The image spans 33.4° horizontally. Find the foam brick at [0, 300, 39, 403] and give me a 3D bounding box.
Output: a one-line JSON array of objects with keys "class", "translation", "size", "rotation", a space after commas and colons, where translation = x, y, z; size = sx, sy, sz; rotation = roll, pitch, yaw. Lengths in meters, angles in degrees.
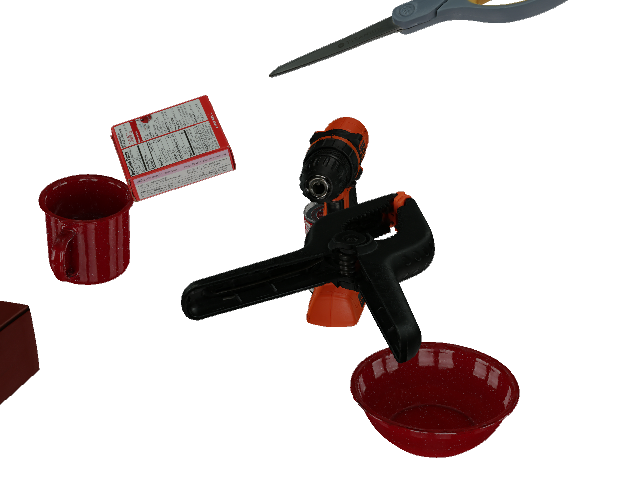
[{"class": "foam brick", "translation": [-0.234, 0.080, 0.711], "size": [0.053, 0.051, 0.078], "rotation": [8, 29, 23]}]

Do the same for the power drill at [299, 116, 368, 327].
[{"class": "power drill", "translation": [0.015, -0.014, 1.039], "size": [0.057, 0.188, 0.184], "rotation": [5, 21, 11]}]

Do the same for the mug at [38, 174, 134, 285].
[{"class": "mug", "translation": [-0.236, -0.003, 1.066], "size": [0.093, 0.081, 0.117], "rotation": [10, 33, 8]}]

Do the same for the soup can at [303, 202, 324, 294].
[{"class": "soup can", "translation": [0.016, 0.010, 1.249], "size": [0.068, 0.102, 0.068], "rotation": [-1, 29, 1]}]

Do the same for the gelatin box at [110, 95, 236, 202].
[{"class": "gelatin box", "translation": [-0.123, -0.076, 0.885], "size": [0.089, 0.030, 0.073], "rotation": [-20, 47, -7]}]

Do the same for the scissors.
[{"class": "scissors", "translation": [0.065, -0.156, 0.675], "size": [0.202, 0.096, 0.016], "rotation": [-8, -40, 22]}]

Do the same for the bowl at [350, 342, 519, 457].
[{"class": "bowl", "translation": [0.109, 0.161, 1.033], "size": [0.162, 0.055, 0.162], "rotation": [-1, 25, 0]}]

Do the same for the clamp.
[{"class": "clamp", "translation": [0.011, 0.015, 0.743], "size": [0.165, 0.036, 0.209], "rotation": [7, 27, 18]}]
